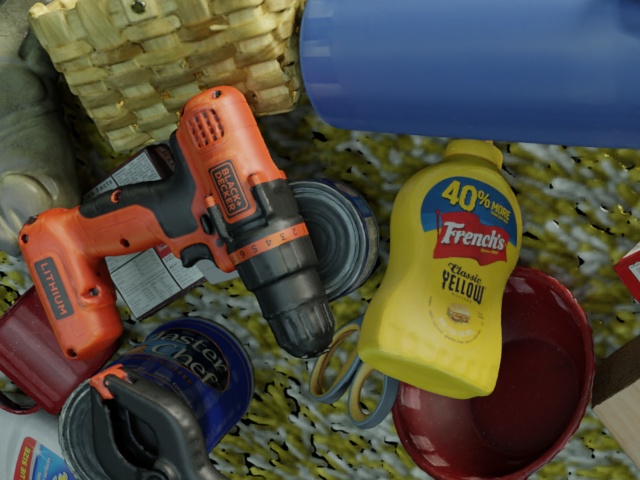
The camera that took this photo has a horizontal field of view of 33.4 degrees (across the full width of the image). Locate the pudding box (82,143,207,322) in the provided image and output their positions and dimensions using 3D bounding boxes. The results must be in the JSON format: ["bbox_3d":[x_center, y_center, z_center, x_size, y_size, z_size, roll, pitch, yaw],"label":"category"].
[{"bbox_3d":[-0.133,-0.006,0.837,0.090,0.039,0.113,-31,90,22],"label":"pudding box"}]

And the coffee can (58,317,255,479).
[{"bbox_3d":[-0.119,0.126,0.807,0.103,0.140,0.103,3,103,14],"label":"coffee can"}]

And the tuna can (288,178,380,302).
[{"bbox_3d":[-0.005,0.001,0.721,0.086,0.033,0.086,1,95,17],"label":"tuna can"}]

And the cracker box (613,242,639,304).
[{"bbox_3d":[0.310,0.050,0.664,0.214,0.164,0.072,54,154,0],"label":"cracker box"}]

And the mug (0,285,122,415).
[{"bbox_3d":[-0.222,0.093,0.855,0.081,0.093,0.117,43,101,-2],"label":"mug"}]

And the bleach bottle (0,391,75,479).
[{"bbox_3d":[-0.207,0.211,0.894,0.251,0.068,0.103,32,108,9],"label":"bleach bottle"}]

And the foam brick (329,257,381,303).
[{"bbox_3d":[0.006,0.014,0.782,0.051,0.078,0.053,-29,94,17],"label":"foam brick"}]

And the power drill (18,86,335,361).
[{"bbox_3d":[-0.095,0.015,0.707,0.188,0.057,0.184,-23,86,19],"label":"power drill"}]

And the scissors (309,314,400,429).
[{"bbox_3d":[0.059,0.055,0.783,0.202,0.016,0.096,-53,41,20],"label":"scissors"}]

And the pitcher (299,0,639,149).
[{"bbox_3d":[0.118,-0.118,0.679,0.243,0.144,0.149,4,119,29],"label":"pitcher"}]

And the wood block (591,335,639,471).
[{"bbox_3d":[0.285,0.157,0.730,0.090,0.090,0.206,-38,90,19],"label":"wood block"}]

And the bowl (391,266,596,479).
[{"bbox_3d":[0.130,0.102,0.755,0.162,0.055,0.162,-20,56,32],"label":"bowl"}]

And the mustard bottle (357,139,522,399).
[{"bbox_3d":[0.091,0.005,0.732,0.096,0.058,0.191,23,68,-19],"label":"mustard bottle"}]

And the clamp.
[{"bbox_3d":[-0.091,0.157,0.710,0.120,0.039,0.171,-23,95,17],"label":"clamp"}]
